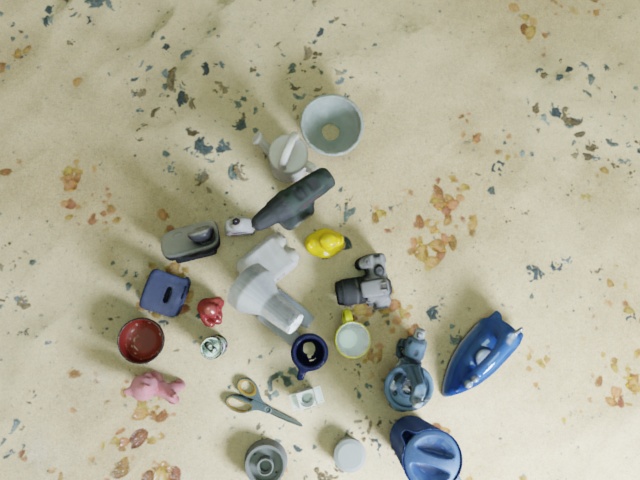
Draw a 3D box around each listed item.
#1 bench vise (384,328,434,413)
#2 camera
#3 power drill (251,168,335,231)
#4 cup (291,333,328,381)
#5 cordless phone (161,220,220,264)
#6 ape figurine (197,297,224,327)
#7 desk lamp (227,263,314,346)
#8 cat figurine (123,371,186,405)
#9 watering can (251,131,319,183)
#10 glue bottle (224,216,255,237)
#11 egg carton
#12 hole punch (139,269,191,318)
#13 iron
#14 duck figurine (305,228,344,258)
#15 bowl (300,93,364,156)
[{"bbox_3d":[0.213,0.319,1.374,0.121,0.219,0.207,-4,84,-3],"label":"bench vise"},{"bbox_3d":[0.107,0.110,1.452,0.137,0.100,0.143,-8,84,-4],"label":"camera"},{"bbox_3d":[-0.067,-0.085,1.410,0.230,0.208,0.075,-38,86,-6],"label":"power drill"},{"bbox_3d":[-0.031,0.290,1.427,0.091,0.095,0.118,20,83,-1],"label":"cup"},{"bbox_3d":[-0.323,-0.003,1.398,0.147,0.185,0.094,-19,85,-5],"label":"cordless phone"},{"bbox_3d":[-0.272,0.175,1.427,0.076,0.092,0.078,41,83,2],"label":"ape figurine"},{"bbox_3d":[-0.112,0.158,1.377,0.203,0.213,0.118,38,83,2],"label":"desk lamp"},{"bbox_3d":[-0.402,0.361,1.386,0.128,0.117,0.067,17,83,-1],"label":"cat figurine"},{"bbox_3d":[-0.087,-0.213,1.431,0.173,0.194,0.101,4,83,-2],"label":"watering can"},{"bbox_3d":[-0.202,-0.036,1.415,0.078,0.173,0.037,-8,84,-4],"label":"glue bottle"},{"bbox_3d":[-0.131,0.058,1.460,0.150,0.069,0.107,-41,87,-7],"label":"egg carton"},{"bbox_3d":[-0.383,0.132,1.427,0.101,0.091,0.109,18,83,-1],"label":"hole punch"},{"bbox_3d":[0.407,0.302,1.426,0.118,0.141,0.258,42,83,2],"label":"iron"},{"bbox_3d":[0.013,0.005,1.466,0.104,0.086,0.077,-5,84,-4],"label":"duck figurine"},{"bbox_3d":[0.030,-0.294,1.507,0.167,0.074,0.167,0,83,-3],"label":"bowl"}]
